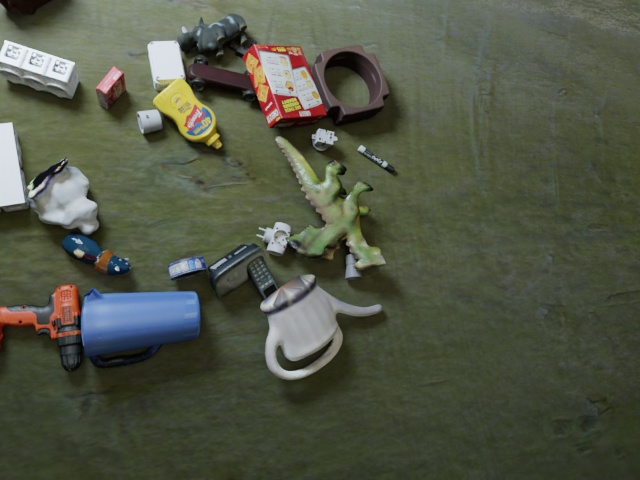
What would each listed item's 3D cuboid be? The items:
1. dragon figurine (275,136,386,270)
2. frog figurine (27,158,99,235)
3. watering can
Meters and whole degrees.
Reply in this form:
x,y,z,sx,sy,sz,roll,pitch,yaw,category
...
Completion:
x,y,z,sx,sy,sz,roll,pitch,yaw,category
0.004,-0.066,1.315,0.409,0.247,0.120,33,-24,-6,dragon figurine
-0.564,-0.086,1.158,0.122,0.141,0.156,-12,-47,28,frog figurine
-0.004,0.184,1.263,0.352,0.222,0.103,-33,13,-31,watering can
